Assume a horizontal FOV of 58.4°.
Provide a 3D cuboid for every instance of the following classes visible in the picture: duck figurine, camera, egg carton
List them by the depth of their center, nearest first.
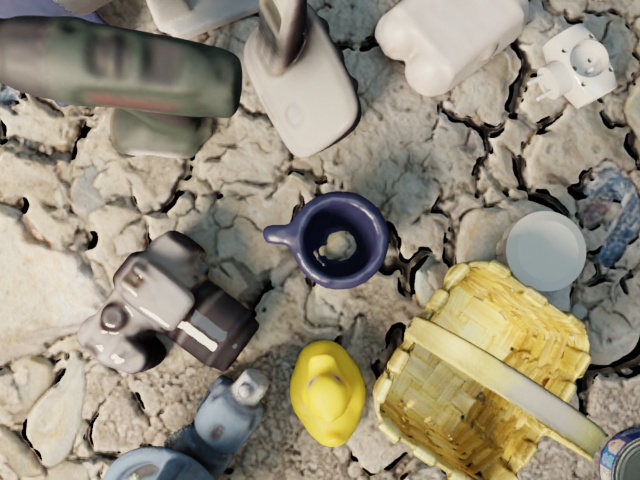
[{"bbox_3d":[-0.140,0.080,0.560,0.137,0.101,0.143,37,87,2],"label":"camera"},{"bbox_3d":[0.008,0.155,0.563,0.077,0.086,0.104,-8,86,0],"label":"duck figurine"},{"bbox_3d":[0.139,-0.224,0.596,0.150,0.069,0.107,-40,87,-2],"label":"egg carton"}]

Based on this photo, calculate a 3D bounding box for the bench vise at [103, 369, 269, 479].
[{"bbox_3d":[-0.128,0.203,0.493,0.121,0.219,0.207,18,86,1],"label":"bench vise"}]

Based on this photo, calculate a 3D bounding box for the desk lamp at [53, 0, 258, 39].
[{"bbox_3d":[-0.157,-0.278,0.527,0.203,0.213,0.118,-22,86,-1],"label":"desk lamp"}]

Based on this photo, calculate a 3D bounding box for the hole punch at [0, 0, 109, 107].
[{"bbox_3d":[-0.270,-0.207,0.583,0.109,0.091,0.101,-43,87,-3],"label":"hole punch"}]

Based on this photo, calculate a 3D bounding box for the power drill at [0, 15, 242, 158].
[{"bbox_3d":[-0.180,-0.134,0.520,0.229,0.208,0.076,3,86,0],"label":"power drill"}]

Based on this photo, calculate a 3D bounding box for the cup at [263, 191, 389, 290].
[{"bbox_3d":[0.005,0.002,0.569,0.117,0.095,0.092,4,86,0],"label":"cup"}]

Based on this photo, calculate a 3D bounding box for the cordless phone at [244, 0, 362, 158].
[{"bbox_3d":[-0.018,-0.166,0.534,0.094,0.185,0.147,-30,87,-2],"label":"cordless phone"}]
